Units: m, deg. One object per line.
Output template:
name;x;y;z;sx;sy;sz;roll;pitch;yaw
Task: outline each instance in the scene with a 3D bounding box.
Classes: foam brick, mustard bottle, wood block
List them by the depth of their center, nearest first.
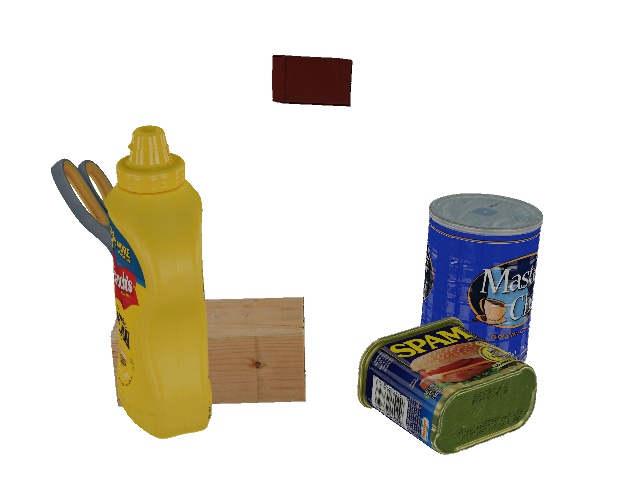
mustard bottle;-0.102;0.021;0.671;0.058;0.192;0.096;-8;26;-20
foam brick;-0.010;-0.174;1.161;0.078;0.051;0.053;0;11;-17
wood block;-0.120;0.123;1.186;0.206;0.091;0.090;-1;23;-1

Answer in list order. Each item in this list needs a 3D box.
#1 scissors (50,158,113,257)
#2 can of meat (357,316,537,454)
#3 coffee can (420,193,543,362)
scissors;-0.173;0.007;0.952;0.016;0.201;0.096;-28;22;13
can of meat;0.092;0.104;0.764;0.101;0.057;0.084;-13;27;-34
coffee can;0.147;0.038;0.988;0.103;0.140;0.103;2;20;-1
